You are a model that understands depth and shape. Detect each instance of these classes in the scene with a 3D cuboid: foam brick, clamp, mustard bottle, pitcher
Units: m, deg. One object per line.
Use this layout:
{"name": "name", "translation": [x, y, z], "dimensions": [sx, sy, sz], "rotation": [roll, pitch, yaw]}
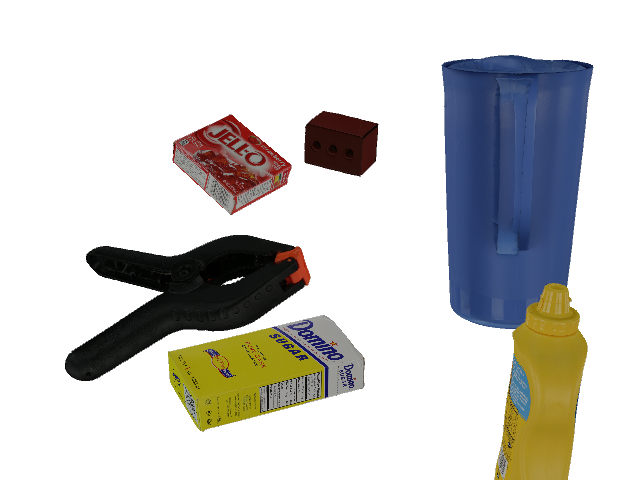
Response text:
{"name": "foam brick", "translation": [0.025, -0.118, 1.295], "dimensions": [0.078, 0.053, 0.051], "rotation": [15, 32, 22]}
{"name": "clamp", "translation": [-0.094, 0.041, 0.725], "dimensions": [0.172, 0.120, 0.039], "rotation": [-8, -43, 16]}
{"name": "mustard bottle", "translation": [0.178, 0.126, 0.857], "dimensions": [0.058, 0.192, 0.096], "rotation": [3, 19, 2]}
{"name": "pitcher", "translation": [0.174, -0.044, 0.973], "dimensions": [0.149, 0.243, 0.145], "rotation": [-11, 18, -34]}

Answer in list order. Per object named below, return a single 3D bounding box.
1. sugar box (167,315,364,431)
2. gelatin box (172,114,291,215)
{"name": "sugar box", "translation": [-0.054, 0.128, 1.063], "dimensions": [0.176, 0.048, 0.093], "rotation": [-15, 31, -21]}
{"name": "gelatin box", "translation": [-0.084, -0.074, 1.004], "dimensions": [0.073, 0.030, 0.089], "rotation": [-31, 62, -35]}
